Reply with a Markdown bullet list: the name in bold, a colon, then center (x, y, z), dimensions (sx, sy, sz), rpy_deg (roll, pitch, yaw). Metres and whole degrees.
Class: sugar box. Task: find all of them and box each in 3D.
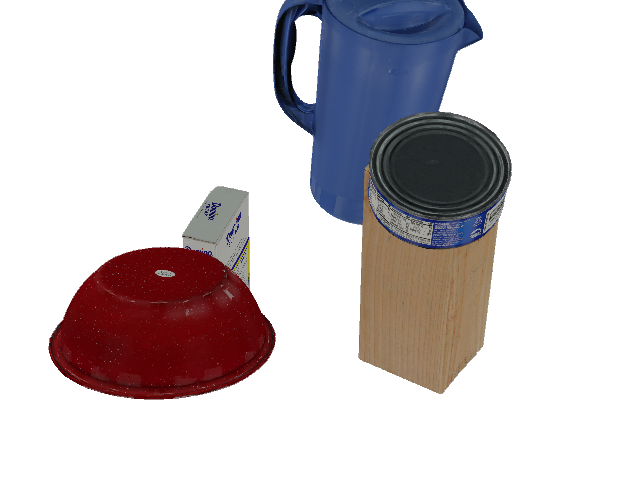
- **sugar box**: center (-0.110, 0.037, 1.149), dimensions (0.048, 0.176, 0.093), rpy_deg (11, 41, 14)

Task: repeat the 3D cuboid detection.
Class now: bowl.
- **bowl**: center (-0.112, 0.048, 0.758), dimensions (0.162, 0.055, 0.162), rpy_deg (2, 24, -1)

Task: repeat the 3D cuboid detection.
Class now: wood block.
- **wood block**: center (0.095, 0.019, 0.939), dimensions (0.091, 0.206, 0.090), rpy_deg (21, 40, 28)

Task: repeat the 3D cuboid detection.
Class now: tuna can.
- **tuna can**: center (0.072, -0.037, 0.652), dimensions (0.086, 0.086, 0.034), rpy_deg (0, -38, 0)

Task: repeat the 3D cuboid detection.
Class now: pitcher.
- **pitcher**: center (0.044, -0.136, 1.036), dimensions (0.144, 0.243, 0.149), rpy_deg (-27, 55, -31)
